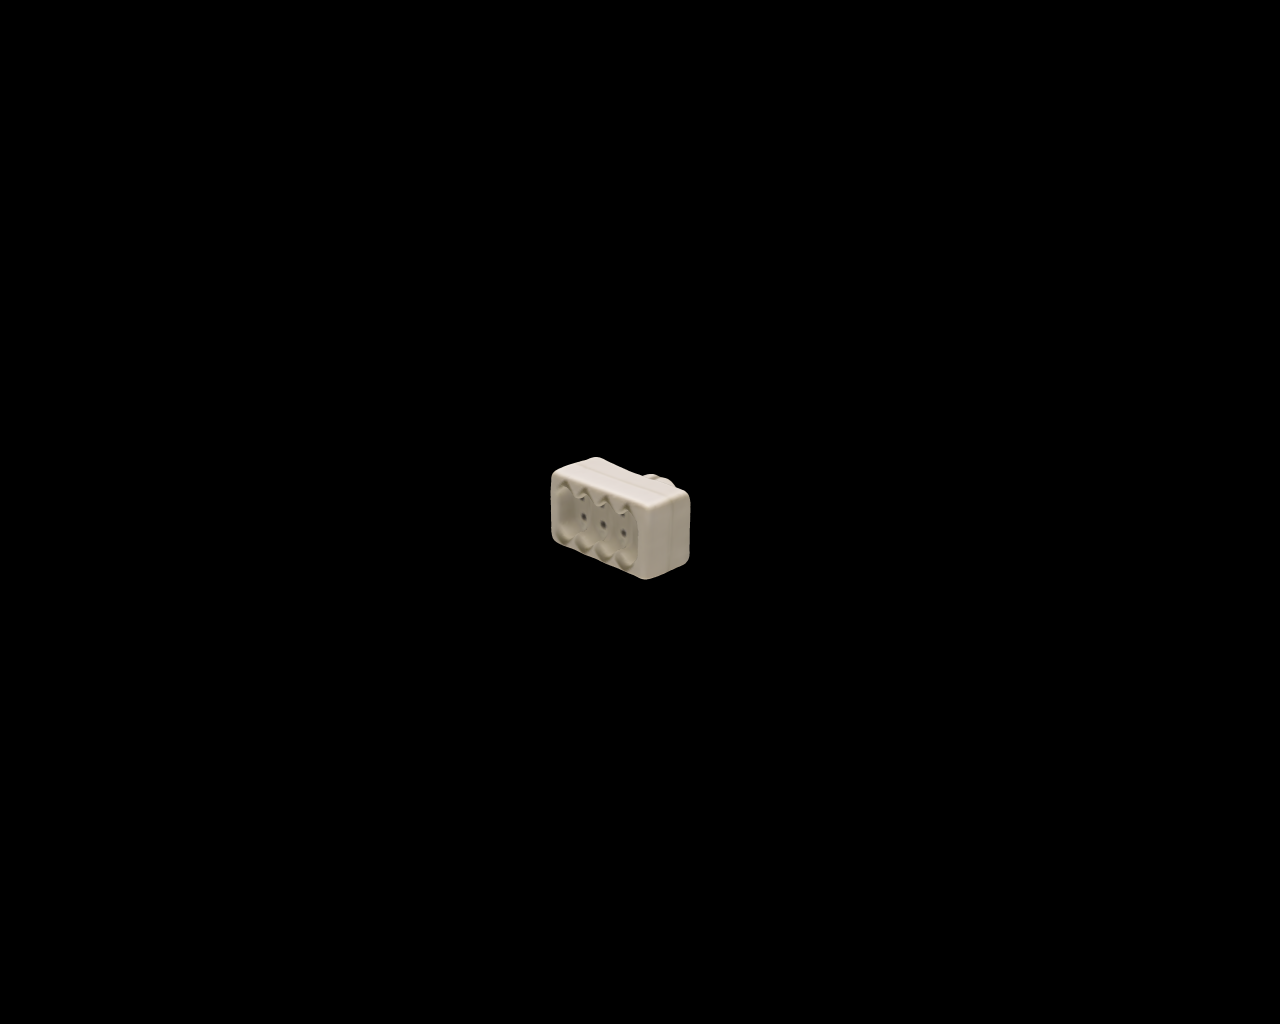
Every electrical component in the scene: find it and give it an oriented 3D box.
[{"bbox_3d":[0.001,-0.003,0.650,0.076,0.047,0.083,-22,32,-40],"label":"electrical component"}]
